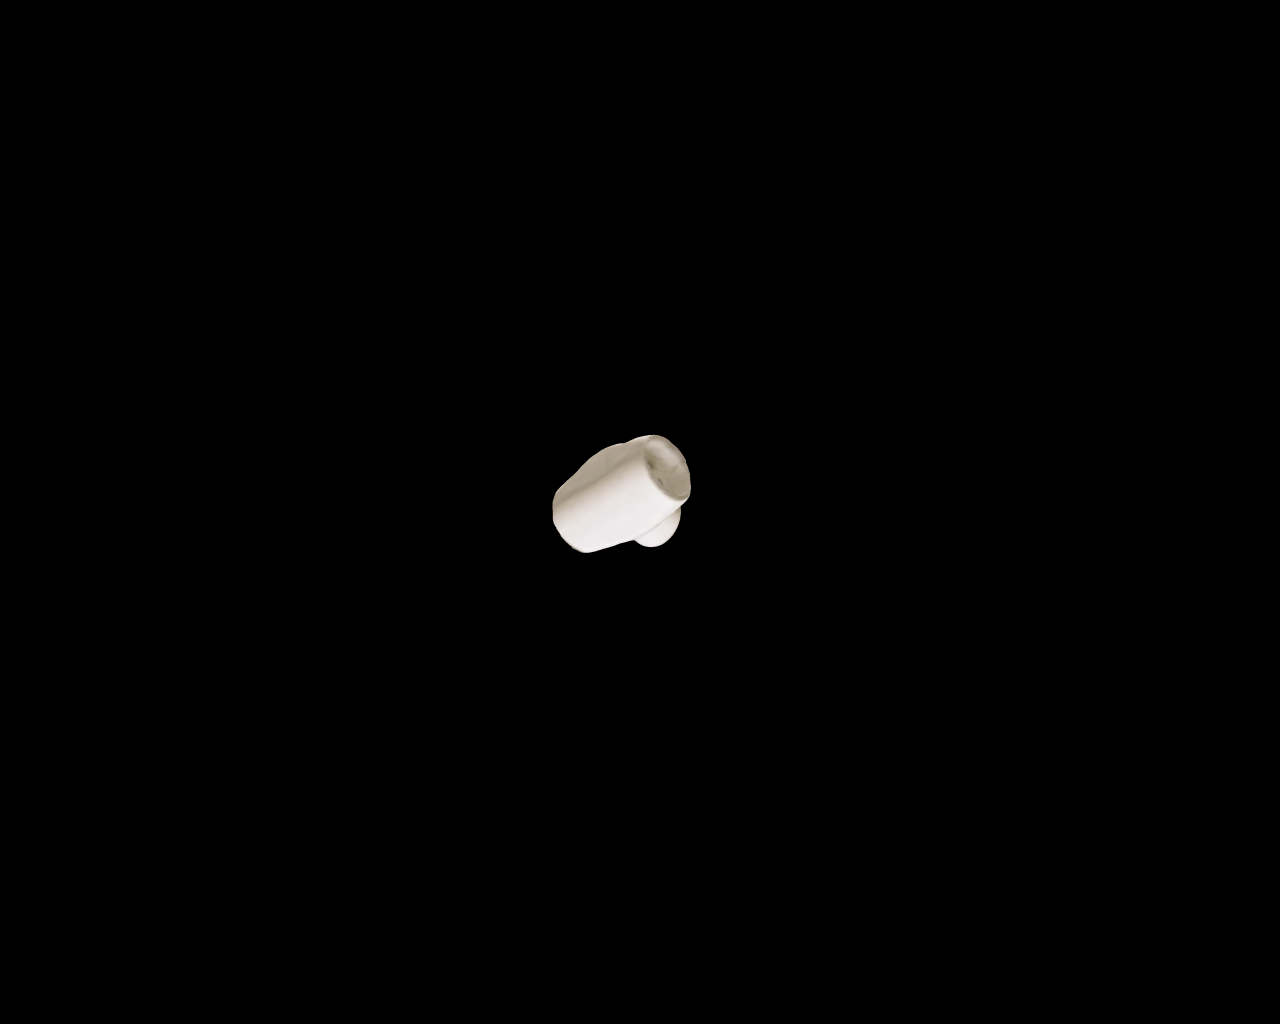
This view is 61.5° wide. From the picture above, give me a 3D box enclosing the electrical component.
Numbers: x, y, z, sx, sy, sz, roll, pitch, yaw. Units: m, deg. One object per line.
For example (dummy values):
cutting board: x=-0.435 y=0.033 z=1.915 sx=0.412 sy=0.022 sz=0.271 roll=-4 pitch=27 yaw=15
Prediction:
electrical component: x=0.001 y=-0.003 z=0.650 sx=0.077 sy=0.044 sz=0.079 roll=-29 pitch=-46 yaw=33
